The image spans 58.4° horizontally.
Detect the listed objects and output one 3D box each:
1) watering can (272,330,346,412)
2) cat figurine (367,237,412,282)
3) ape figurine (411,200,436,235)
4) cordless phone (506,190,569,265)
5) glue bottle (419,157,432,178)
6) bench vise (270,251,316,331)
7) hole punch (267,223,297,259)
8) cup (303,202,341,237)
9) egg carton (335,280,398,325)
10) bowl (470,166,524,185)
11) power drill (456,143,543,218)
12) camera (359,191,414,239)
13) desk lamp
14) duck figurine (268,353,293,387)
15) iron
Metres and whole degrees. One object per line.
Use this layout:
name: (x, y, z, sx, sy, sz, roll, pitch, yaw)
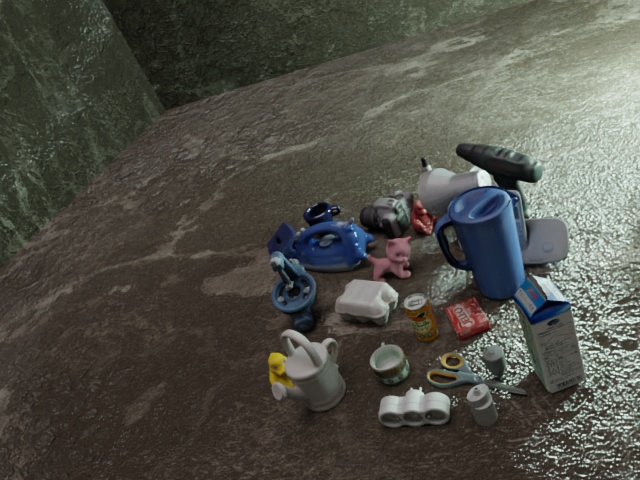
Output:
watering can: (-0.027, 0.270, 1.208, 0.100, 0.194, 0.173, -6, 36, 29)
cat figurine: (0.184, 0.042, 1.473, 0.127, 0.118, 0.067, -17, 32, 14)
ape figurine: (0.283, -0.069, 1.594, 0.078, 0.092, 0.076, -32, 32, -11)
cordless phone: (0.483, -0.035, 1.307, 0.147, 0.185, 0.094, -6, 36, 30)
glue bottle: (0.315, -0.163, 1.632, 0.077, 0.173, 0.037, 0, 40, 36)
bench vise: (-0.086, 0.103, 1.476, 0.121, 0.220, 0.207, -30, 31, -6)
hole punch: (-0.113, 0.013, 1.755, 0.101, 0.091, 0.108, -32, 32, -10)
cup: (0.019, -0.059, 1.766, 0.117, 0.095, 0.091, -15, 33, 18)
egg carton: (0.114, 0.152, 1.405, 0.149, 0.069, 0.107, 2, 41, 38)
bowl: (0.495, -0.160, 1.595, 0.167, 0.075, 0.167, -18, 32, 12)
power drill: (0.465, -0.150, 1.471, 0.076, 0.209, 0.228, -43, 35, -26)
camera: (0.190, -0.085, 1.675, 0.136, 0.101, 0.143, 3, 41, 38)
desk lamp: (0.367, -0.084, 1.437, 0.202, 0.214, 0.118, 7, 44, 42)
duck figurine: (-0.091, 0.295, 1.322, 0.077, 0.086, 0.104, -35, 32, -14)
iron: (0.015, 0.006, 1.626, 0.257, 0.142, 0.119, -7, 36, 28)
